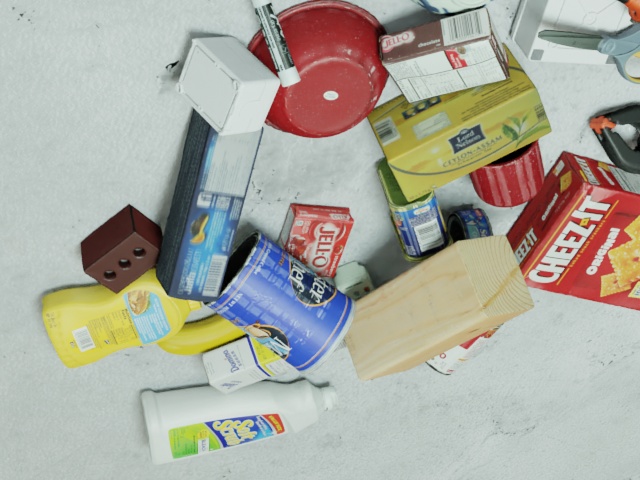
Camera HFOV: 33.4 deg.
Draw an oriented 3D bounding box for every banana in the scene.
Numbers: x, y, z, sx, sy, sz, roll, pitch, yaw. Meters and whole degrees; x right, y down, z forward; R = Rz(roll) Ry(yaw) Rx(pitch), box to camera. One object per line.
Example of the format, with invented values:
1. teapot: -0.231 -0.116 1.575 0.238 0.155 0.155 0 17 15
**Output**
1. banana: -0.116 0.095 1.281 0.198 0.037 0.069 -21 134 2

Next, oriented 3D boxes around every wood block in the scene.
1. wood block: 0.126 0.080 1.206 0.090 0.090 0.207 -6 160 -44

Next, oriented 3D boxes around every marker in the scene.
1. marker: -0.048 -0.206 1.015 0.020 0.020 0.121 -20 104 1

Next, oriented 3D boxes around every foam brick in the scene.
1. foam brick: -0.216 0.010 1.166 0.078 0.051 0.053 -37 131 16

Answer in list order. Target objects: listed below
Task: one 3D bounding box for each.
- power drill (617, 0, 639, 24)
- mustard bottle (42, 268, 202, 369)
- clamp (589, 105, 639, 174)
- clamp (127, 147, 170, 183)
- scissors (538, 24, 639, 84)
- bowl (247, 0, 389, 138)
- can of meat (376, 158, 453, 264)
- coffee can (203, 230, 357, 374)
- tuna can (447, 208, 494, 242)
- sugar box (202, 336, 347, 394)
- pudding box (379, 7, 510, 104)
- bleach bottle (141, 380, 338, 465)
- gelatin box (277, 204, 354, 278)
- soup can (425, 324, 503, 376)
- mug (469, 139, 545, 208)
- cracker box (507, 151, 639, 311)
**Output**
1. power drill: 0.279 -0.301 0.999 0.187 0.057 0.184 26 99 -19
2. mustard bottle: -0.213 0.081 1.224 0.191 0.058 0.096 -16 126 -3
3. clamp: 0.394 -0.116 1.239 0.171 0.039 0.120 28 79 -21
4. clamp: -0.236 -0.143 1.145 0.210 0.164 0.036 44 97 4
5. scissors: 0.303 -0.211 1.072 0.201 0.016 0.096 16 117 -44
6. bowl: 0.003 -0.159 1.083 0.162 0.055 0.162 -9 132 -10
7. can of meat: 0.104 -0.039 1.188 0.057 0.102 0.084 -19 131 3
8. coffee can: -0.045 0.070 1.195 0.140 0.102 0.103 37 114 -14
9. tuna can: 0.177 0.006 1.261 0.033 0.086 0.086 -6 132 -10
10. sugar box: -0.051 0.134 1.309 0.176 0.048 0.093 -19 163 2
11. pudding box: 0.126 -0.183 1.073 0.114 0.039 0.090 -10 158 19
12. bleach bottle: -0.100 0.222 1.383 0.250 0.068 0.102 -10 134 -12
13. gelatin box: -0.008 0.001 1.237 0.073 0.030 0.089 5 129 -21
14. soup can: 0.179 0.117 1.371 0.068 0.068 0.102 23 121 -32
15. mug: 0.211 -0.099 1.188 0.117 0.093 0.081 -51 143 -21
16. cracker box: 0.353 -0.004 1.316 0.213 0.072 0.164 12 125 -25
